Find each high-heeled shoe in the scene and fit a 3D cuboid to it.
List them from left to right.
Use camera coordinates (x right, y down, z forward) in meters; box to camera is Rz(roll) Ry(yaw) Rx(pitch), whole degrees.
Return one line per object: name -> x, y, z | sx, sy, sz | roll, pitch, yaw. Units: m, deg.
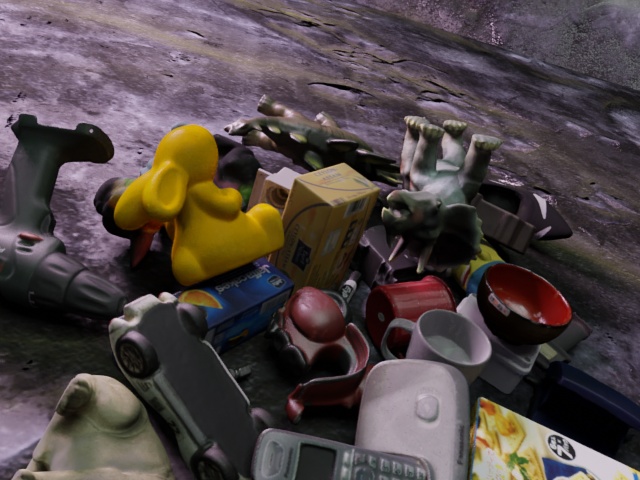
high-heeled shoe -> 0.330, -0.067, 0.990 | 0.249, 0.086, 0.145 | 27, 9, 42

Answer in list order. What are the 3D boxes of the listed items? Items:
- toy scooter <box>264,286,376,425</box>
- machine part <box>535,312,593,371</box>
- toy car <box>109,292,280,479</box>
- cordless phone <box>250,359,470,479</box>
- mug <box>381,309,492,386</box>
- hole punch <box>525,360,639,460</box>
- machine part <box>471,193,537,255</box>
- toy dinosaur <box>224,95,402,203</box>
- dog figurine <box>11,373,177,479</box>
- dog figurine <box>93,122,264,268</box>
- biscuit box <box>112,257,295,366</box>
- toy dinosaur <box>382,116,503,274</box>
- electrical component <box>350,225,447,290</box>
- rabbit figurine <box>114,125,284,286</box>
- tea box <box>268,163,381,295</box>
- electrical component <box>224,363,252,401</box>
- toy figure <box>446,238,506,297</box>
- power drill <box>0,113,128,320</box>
toy scooter -> -0.002, 0.130, 0.575 | 0.135, 0.075, 0.184 | -14, 51, -38
machine part -> 0.331, 0.140, 0.762 | 0.139, 0.039, 0.084 | -14, 38, -37
toy car -> -0.107, 0.136, 0.469 | 0.201, 0.056, 0.073 | 55, 40, 3
cordless phone -> 0.037, 0.170, 0.478 | 0.184, 0.088, 0.146 | 16, 64, -11
mug -> 0.117, 0.138, 0.592 | 0.110, 0.107, 0.081 | 20, 32, 8
hole punch -> 0.317, 0.196, 0.633 | 0.142, 0.092, 0.116 | 28, 31, 18
machine part -> 0.277, -0.035, 0.905 | 0.179, 0.056, 0.179 | 27, 7, -4
toy dinosaur -> 0.036, -0.135, 0.899 | 0.199, 0.105, 0.471 | 37, 22, 34
dog figurine -> -0.128, 0.195, 0.412 | 0.190, 0.121, 0.172 | 27, 36, -14
dog figurine -> -0.181, -0.052, 0.712 | 0.191, 0.108, 0.219 | 20, 38, -5
biscuit box -> -0.119, 0.085, 0.586 | 0.063, 0.059, 0.202 | 38, 38, 24
toy dinosaur -> 0.168, -0.078, 0.793 | 0.131, 0.192, 0.405 | 14, 18, 6
electrical component -> 0.117, 0.029, 0.789 | 0.134, 0.058, 0.115 | -10, 46, -37
rabbit figurine -> -0.144, -0.042, 0.602 | 0.122, 0.173, 0.162 | -9, 6, 43
tea box -> -0.001, -0.002, 0.671 | 0.068, 0.169, 0.098 | 40, 37, 24
electrical component -> -0.100, 0.154, 0.532 | 0.094, 0.021, 0.063 | -14, 47, -42
toy figure -> 0.248, 0.058, 0.797 | 0.089, 0.082, 0.180 | 21, 21, -35
power drill -> -0.294, -0.027, 0.587 | 0.232, 0.086, 0.207 | 11, 71, 0
